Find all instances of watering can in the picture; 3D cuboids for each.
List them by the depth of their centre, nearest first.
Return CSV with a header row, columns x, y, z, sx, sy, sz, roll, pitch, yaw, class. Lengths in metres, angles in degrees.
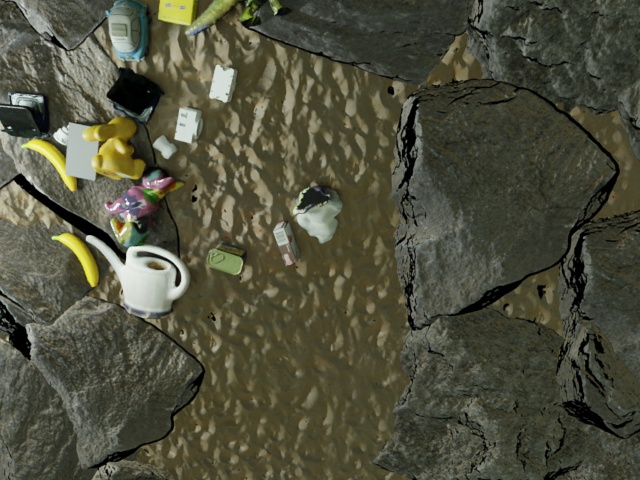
x,y,z,sx,sy,sz,roll,pitch,yaw,class
-0.545,0.110,1.534,0.348,0.105,0.221,13,106,13,watering can

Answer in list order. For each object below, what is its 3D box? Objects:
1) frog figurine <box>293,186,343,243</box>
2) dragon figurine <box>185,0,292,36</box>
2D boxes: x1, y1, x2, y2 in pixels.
x,y,z,sx,sy,sz,roll,pitch,yaw,class
0.004,-0.074,1.462,0.137,0.125,0.156,-32,137,3,frog figurine
-0.186,-0.696,1.326,0.410,0.122,0.243,-15,87,5,dragon figurine
